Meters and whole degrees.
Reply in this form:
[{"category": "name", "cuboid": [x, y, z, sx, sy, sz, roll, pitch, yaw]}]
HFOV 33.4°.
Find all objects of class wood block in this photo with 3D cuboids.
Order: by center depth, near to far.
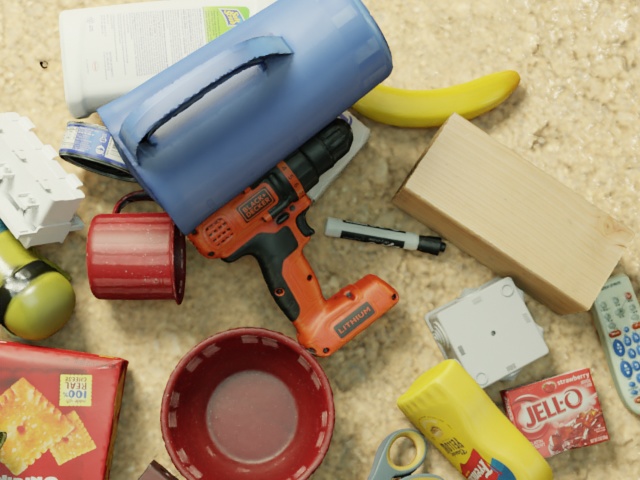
[{"category": "wood block", "cuboid": [0.183, -0.023, 1.035, 0.206, 0.090, 0.091, 34, 81, 0]}]

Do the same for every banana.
[{"category": "banana", "cuboid": [0.105, -0.146, 1.072, 0.197, 0.037, 0.069, 4, 83, -4]}]

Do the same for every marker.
[{"category": "marker", "cuboid": [0.065, -0.003, 1.058, 0.121, 0.020, 0.020, 10, 81, -3]}]

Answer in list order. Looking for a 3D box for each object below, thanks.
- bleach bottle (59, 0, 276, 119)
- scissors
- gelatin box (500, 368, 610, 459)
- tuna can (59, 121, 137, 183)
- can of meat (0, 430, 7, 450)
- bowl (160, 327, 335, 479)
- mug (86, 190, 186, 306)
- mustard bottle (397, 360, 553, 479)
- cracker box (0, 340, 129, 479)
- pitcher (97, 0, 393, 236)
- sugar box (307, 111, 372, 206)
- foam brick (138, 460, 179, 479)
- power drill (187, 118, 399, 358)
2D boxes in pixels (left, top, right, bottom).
[{"category": "bleach bottle", "cuboid": [-0.112, -0.175, 1.002, 0.250, 0.068, 0.102, -6, 85, -5]}, {"category": "scissors", "cuboid": [0.036, 0.222, 0.986, 0.201, 0.016, 0.096, 6, 66, -30]}, {"category": "gelatin box", "cuboid": [0.228, 0.171, 1.041, 0.089, 0.030, 0.073, -14, 83, -7]}, {"category": "tuna can", "cuboid": [-0.203, -0.083, 1.015, 0.086, 0.086, 0.034, 16, 83, -2]}, {"category": "can of meat", "cuboid": [-0.335, 0.181, 0.912, 0.084, 0.057, 0.102, 34, 86, 13]}, {"category": "bowl", "cuboid": [-0.066, 0.165, 1.001, 0.162, 0.055, 0.162, 0, 79, 1]}, {"category": "mug", "cuboid": [-0.172, 0.005, 1.008, 0.081, 0.093, 0.117, -1, 65, 0]}, {"category": "mustard bottle", "cuboid": [0.160, 0.202, 0.998, 0.191, 0.096, 0.058, 47, 59, 2]}, {"category": "cracker box", "cuboid": [-0.275, 0.203, 0.976, 0.164, 0.072, 0.213, 9, 82, -2]}, {"category": "pitcher", "cuboid": [-0.061, -0.124, 0.917, 0.243, 0.149, 0.145, -36, 122, -2]}, {"category": "sugar box", "cuboid": [-0.044, -0.125, 1.053, 0.176, 0.048, 0.093, 39, 82, 3]}, {"category": "foam brick", "cuboid": [-0.142, 0.249, 0.990, 0.078, 0.053, 0.051, 39, 81, 1]}, {"category": "power drill", "cuboid": [-0.007, 0.001, 1.006, 0.184, 0.057, 0.187, -37, 104, -6]}]
